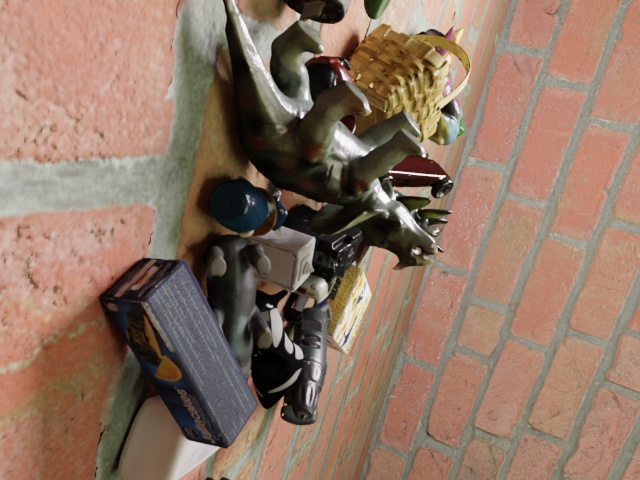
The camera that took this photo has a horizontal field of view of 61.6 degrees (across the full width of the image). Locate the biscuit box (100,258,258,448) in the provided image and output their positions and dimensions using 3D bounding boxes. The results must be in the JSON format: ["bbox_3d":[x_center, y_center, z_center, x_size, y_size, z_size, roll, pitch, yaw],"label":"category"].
[{"bbox_3d":[-0.129,0.115,0.523,0.063,0.059,0.202,-54,135,-45],"label":"biscuit box"}]

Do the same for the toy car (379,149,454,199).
[{"bbox_3d":[0.123,-0.102,0.824,0.202,0.089,0.053,-2,135,-41],"label":"toy car"}]

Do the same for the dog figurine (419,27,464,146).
[{"bbox_3d":[0.254,-0.332,1.131,0.108,0.192,0.219,-30,152,-55],"label":"dog figurine"}]

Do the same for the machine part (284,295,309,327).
[{"bbox_3d":[-0.022,0.085,0.959,0.084,0.039,0.139,93,20,-63],"label":"machine part"}]

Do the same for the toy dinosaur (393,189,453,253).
[{"bbox_3d":[0.115,-0.048,0.955,0.471,0.199,0.105,11,90,-48],"label":"toy dinosaur"}]

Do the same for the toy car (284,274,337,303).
[{"bbox_3d":[-0.002,0.036,0.858,0.202,0.074,0.056,-57,169,-66],"label":"toy car"}]

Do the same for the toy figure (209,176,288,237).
[{"bbox_3d":[-0.079,-0.037,0.627,0.064,0.058,0.154,-65,168,2],"label":"toy figure"}]

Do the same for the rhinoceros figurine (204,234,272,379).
[{"bbox_3d":[-0.107,0.089,0.613,0.073,0.112,0.190,-2,98,-28],"label":"rhinoceros figurine"}]

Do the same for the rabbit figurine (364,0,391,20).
[{"bbox_3d":[0.085,-0.364,0.658,0.159,0.121,0.170,-45,-161,24],"label":"rabbit figurine"}]

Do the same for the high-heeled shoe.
[{"bbox_3d":[-0.090,0.179,0.783,0.145,0.086,0.248,-35,136,-58],"label":"high-heeled shoe"}]

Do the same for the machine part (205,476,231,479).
[{"bbox_3d":[-0.112,0.467,0.812,0.087,0.201,0.201,-48,152,-45],"label":"machine part"}]

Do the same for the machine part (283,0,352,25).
[{"bbox_3d":[0.020,-0.329,0.582,0.243,0.079,0.079,-70,162,-3],"label":"machine part"}]

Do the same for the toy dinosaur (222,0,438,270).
[{"bbox_3d":[-0.007,-0.103,0.613,0.192,0.404,0.131,-42,-142,23],"label":"toy dinosaur"}]

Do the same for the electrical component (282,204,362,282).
[{"bbox_3d":[-0.002,-0.002,0.796,0.134,0.115,0.058,-37,147,-61],"label":"electrical component"}]

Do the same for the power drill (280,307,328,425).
[{"bbox_3d":[-0.031,0.253,0.968,0.207,0.086,0.232,91,3,-45],"label":"power drill"}]

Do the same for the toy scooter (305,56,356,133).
[{"bbox_3d":[0.012,-0.172,0.726,0.135,0.075,0.183,-53,159,-44],"label":"toy scooter"}]
